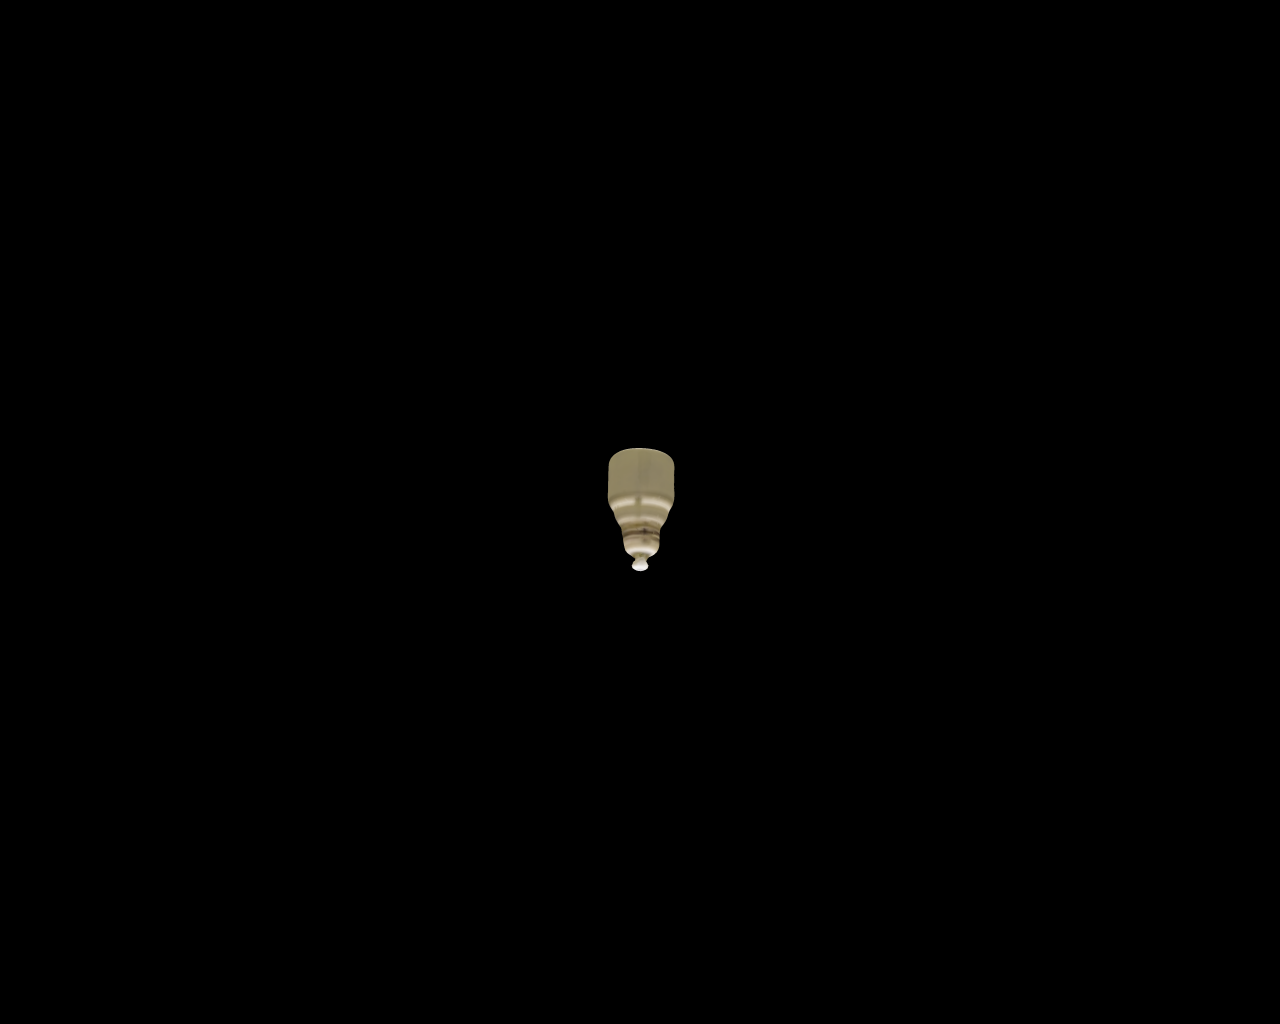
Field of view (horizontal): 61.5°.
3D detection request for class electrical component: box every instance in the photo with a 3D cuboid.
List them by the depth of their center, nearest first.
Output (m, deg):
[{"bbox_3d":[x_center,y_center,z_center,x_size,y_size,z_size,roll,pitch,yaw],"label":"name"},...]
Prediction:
[{"bbox_3d":[0.001,-0.003,0.650,0.040,0.078,0.040,0,-18,0],"label":"electrical component"}]
